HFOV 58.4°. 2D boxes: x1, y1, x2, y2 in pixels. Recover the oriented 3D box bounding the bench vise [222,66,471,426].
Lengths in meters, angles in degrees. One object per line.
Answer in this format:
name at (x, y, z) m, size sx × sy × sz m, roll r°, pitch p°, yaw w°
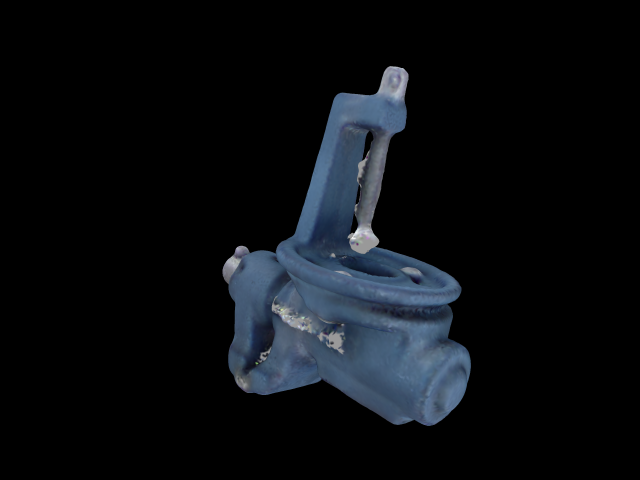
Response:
bench vise at (-0.002, 0.001, 0.389) m, size 0.206 × 0.220 × 0.122 m, roll 0°, pitch 0°, yaw 26°
